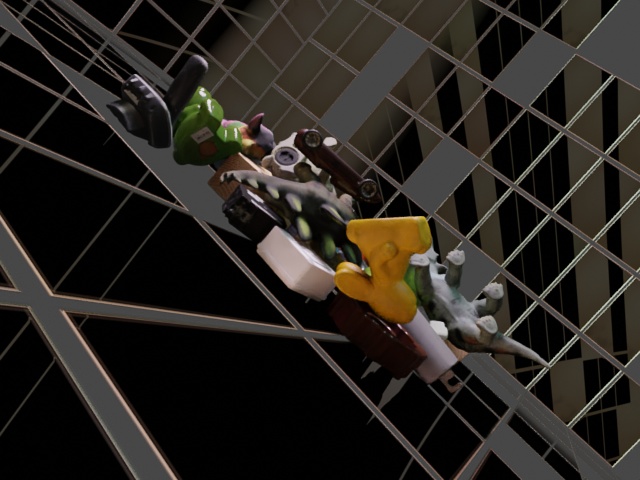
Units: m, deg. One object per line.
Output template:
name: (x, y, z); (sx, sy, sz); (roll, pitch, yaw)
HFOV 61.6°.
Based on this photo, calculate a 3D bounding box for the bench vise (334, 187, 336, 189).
bench vise: (-0.009, -0.114, 1.439); (0.129, 0.240, 0.224); (44, 21, -9)

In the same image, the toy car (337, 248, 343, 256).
toy car: (-0.003, -0.004, 1.231); (0.109, 0.103, 0.162); (38, 8, -32)

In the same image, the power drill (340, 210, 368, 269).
power drill: (0.072, 0.025, 1.352); (0.232, 0.086, 0.207); (-121, -162, -53)

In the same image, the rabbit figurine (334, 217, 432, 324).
rabbit figurine: (0.103, 0.050, 0.846); (0.122, 0.162, 0.173); (-64, 147, -84)

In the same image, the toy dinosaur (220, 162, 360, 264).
toy dinosaur: (-0.010, -0.054, 0.974); (0.471, 0.105, 0.199); (20, 21, -41)

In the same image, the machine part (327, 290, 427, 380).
machine part: (0.091, 0.152, 0.893); (0.179, 0.056, 0.179); (39, 6, -5)

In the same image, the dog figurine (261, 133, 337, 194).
dog figurine: (-0.041, -0.120, 1.160); (0.172, 0.121, 0.190); (8, -35, -3)

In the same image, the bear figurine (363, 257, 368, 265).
bear figurine: (0.107, 0.054, 1.592); (0.120, 0.132, 0.195); (44, -12, 17)

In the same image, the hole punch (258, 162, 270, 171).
hole punch: (-0.095, -0.114, 1.303); (0.142, 0.115, 0.092); (26, -1, 17)

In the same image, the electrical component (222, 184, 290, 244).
electrical component: (-0.118, -0.041, 0.977); (0.115, 0.058, 0.134); (41, 5, -17)

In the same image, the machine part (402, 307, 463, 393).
machine part: (0.173, 0.178, 0.999); (0.243, 0.079, 0.079); (52, 8, 12)

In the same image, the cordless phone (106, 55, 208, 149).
cordless phone: (-0.290, -0.274, 0.983); (0.147, 0.184, 0.088); (45, 12, 34)

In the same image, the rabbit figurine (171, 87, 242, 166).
rabbit figurine: (-0.244, -0.226, 1.071); (0.121, 0.159, 0.170); (37, 25, -47)

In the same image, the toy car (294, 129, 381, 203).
toy car: (0.031, -0.132, 1.013); (0.202, 0.053, 0.089); (42, -6, -7)

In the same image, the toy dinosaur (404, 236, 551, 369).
toy dinosaur: (0.277, 0.144, 1.087); (0.405, 0.131, 0.192); (56, -19, 35)

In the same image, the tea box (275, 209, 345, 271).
tea box: (-0.034, 0.009, 1.092); (0.098, 0.068, 0.170); (33, 9, -47)

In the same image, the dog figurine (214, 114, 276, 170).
dog figurine: (-0.199, -0.226, 1.165); (0.191, 0.108, 0.219); (30, -17, -25)
